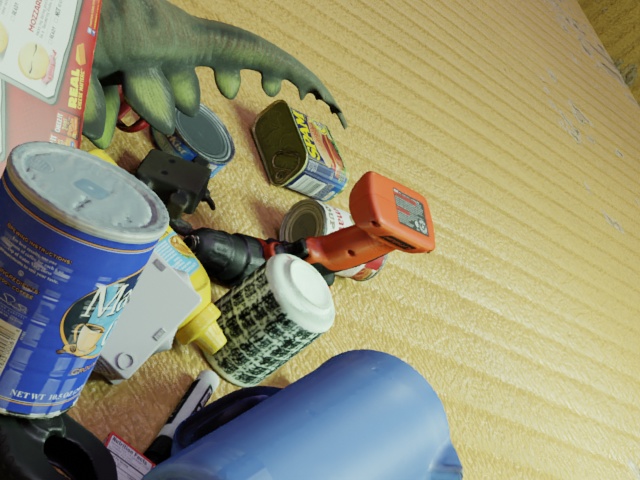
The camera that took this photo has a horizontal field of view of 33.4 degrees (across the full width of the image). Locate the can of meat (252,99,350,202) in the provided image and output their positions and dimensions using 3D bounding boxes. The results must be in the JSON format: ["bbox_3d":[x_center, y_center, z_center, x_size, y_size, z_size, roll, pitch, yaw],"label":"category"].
[{"bbox_3d":[-0.020,-0.098,1.202,0.083,0.058,0.102,21,40,-48],"label":"can of meat"}]

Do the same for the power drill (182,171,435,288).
[{"bbox_3d":[-0.006,0.001,0.959,0.184,0.188,0.057,19,56,-49],"label":"power drill"}]

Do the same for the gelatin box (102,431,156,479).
[{"bbox_3d":[-0.132,0.183,0.712,0.073,0.030,0.089,41,29,-15],"label":"gelatin box"}]

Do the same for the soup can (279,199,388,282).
[{"bbox_3d":[0.015,0.001,1.120,0.102,0.069,0.068,19,41,-44],"label":"soup can"}]

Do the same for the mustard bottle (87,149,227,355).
[{"bbox_3d":[-0.145,0.017,0.868,0.191,0.058,0.096,49,22,-3],"label":"mustard bottle"}]

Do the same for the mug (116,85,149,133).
[{"bbox_3d":[-0.188,-0.151,0.986,0.117,0.082,0.093,57,28,14],"label":"mug"}]

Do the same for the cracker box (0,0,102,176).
[{"bbox_3d":[-0.254,-0.125,0.706,0.213,0.072,0.164,16,78,-51],"label":"cracker box"}]

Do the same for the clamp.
[{"bbox_3d":[-0.180,0.120,0.683,0.171,0.039,0.120,42,28,14],"label":"clamp"}]

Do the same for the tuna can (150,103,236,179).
[{"bbox_3d":[-0.128,-0.102,1.068,0.086,0.034,0.086,36,30,-26],"label":"tuna can"}]

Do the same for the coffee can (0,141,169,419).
[{"bbox_3d":[-0.169,0.025,0.662,0.102,0.140,0.103,26,20,-10],"label":"coffee can"}]

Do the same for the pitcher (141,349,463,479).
[{"bbox_3d":[-0.026,0.163,0.727,0.242,0.149,0.145,-16,75,-58],"label":"pitcher"}]

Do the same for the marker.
[{"bbox_3d":[-0.106,0.138,0.819,0.020,0.020,0.121,47,28,-7],"label":"marker"}]
